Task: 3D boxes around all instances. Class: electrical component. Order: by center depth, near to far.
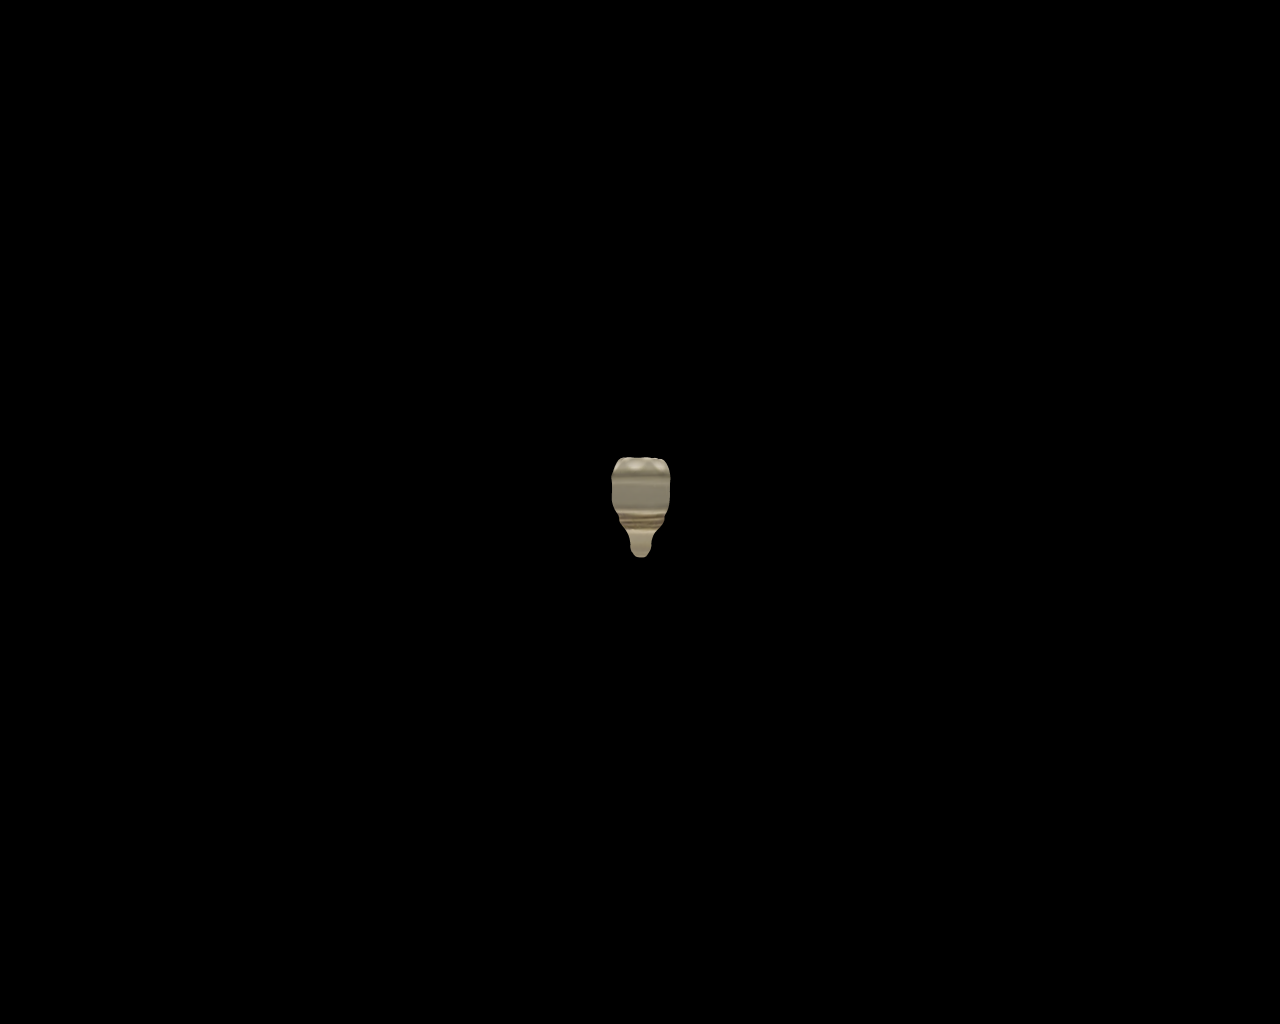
[{"bbox_3d":[0.001,-0.003,0.650,0.035,0.061,0.035,0,0,0],"label":"electrical component"}]
